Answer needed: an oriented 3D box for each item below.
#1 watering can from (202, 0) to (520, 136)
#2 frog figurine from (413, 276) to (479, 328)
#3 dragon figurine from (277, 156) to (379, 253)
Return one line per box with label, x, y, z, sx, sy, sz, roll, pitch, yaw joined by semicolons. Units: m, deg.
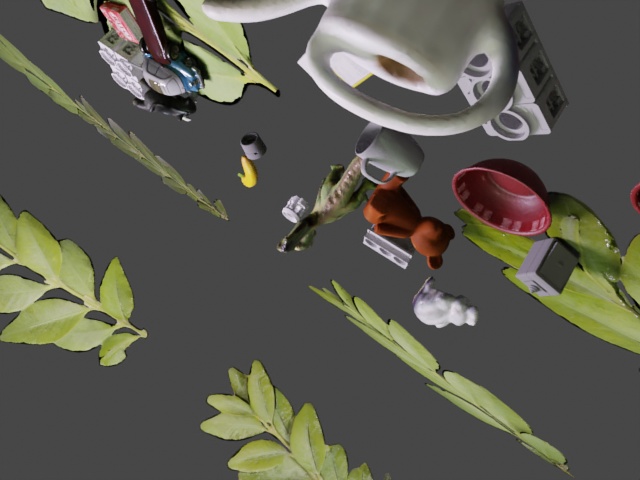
watering can;0.054;-0.249;0.534;0.350;0.224;0.103;32;179;15
frog figurine;0.327;0.185;1.345;0.161;0.124;0.134;40;147;30
dragon figurine;0.003;-0.057;1.132;0.122;0.245;0.405;40;165;3
